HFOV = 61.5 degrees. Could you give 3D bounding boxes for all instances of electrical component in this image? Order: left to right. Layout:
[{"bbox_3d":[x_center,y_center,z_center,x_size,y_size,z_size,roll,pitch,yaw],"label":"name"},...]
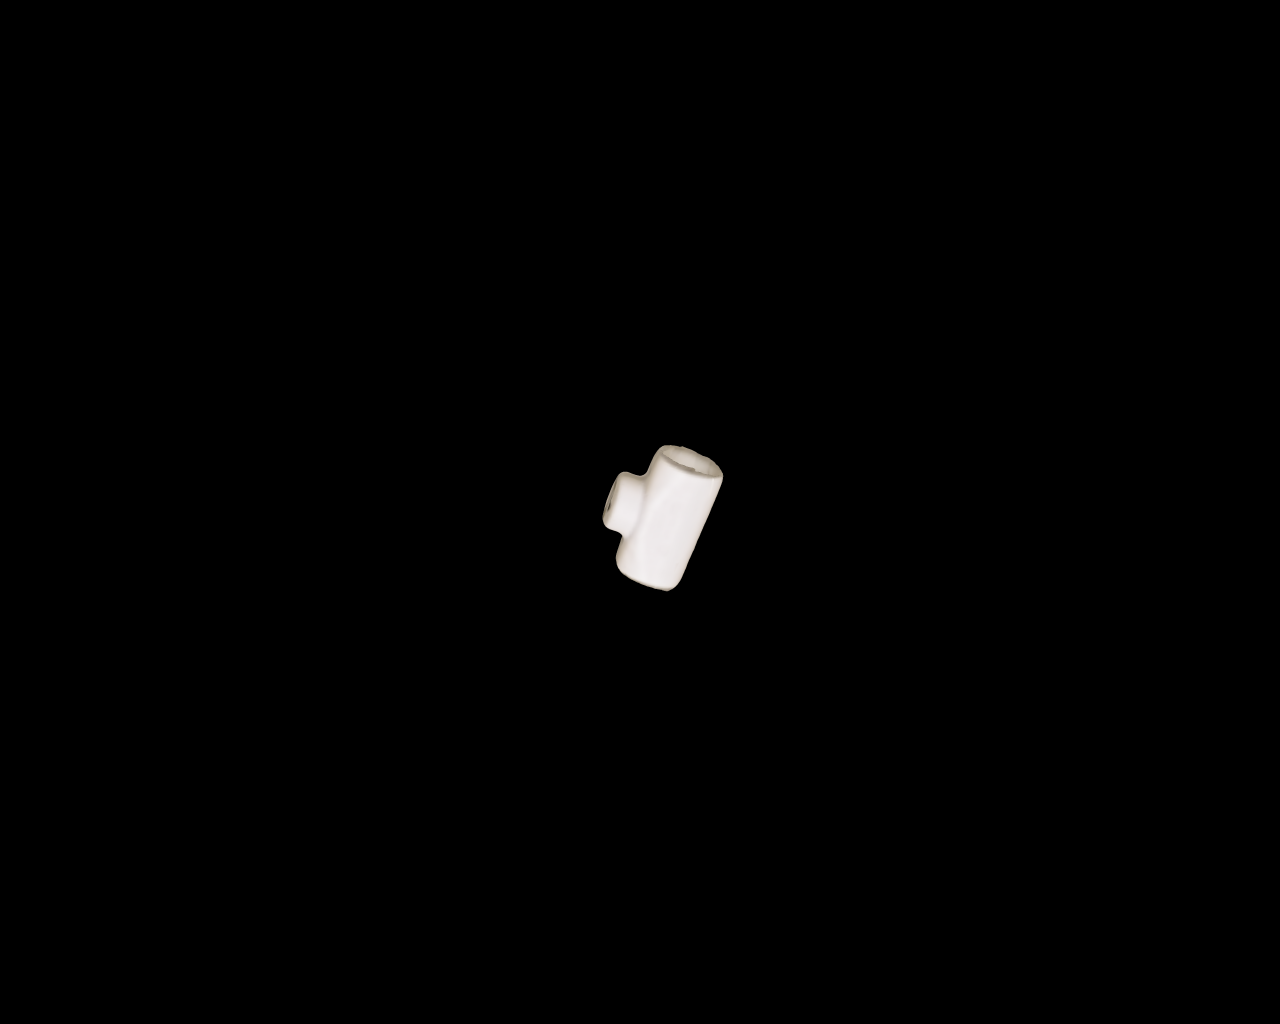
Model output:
[{"bbox_3d":[0.001,-0.003,0.650,0.079,0.077,0.044,19,20,-7],"label":"electrical component"}]
